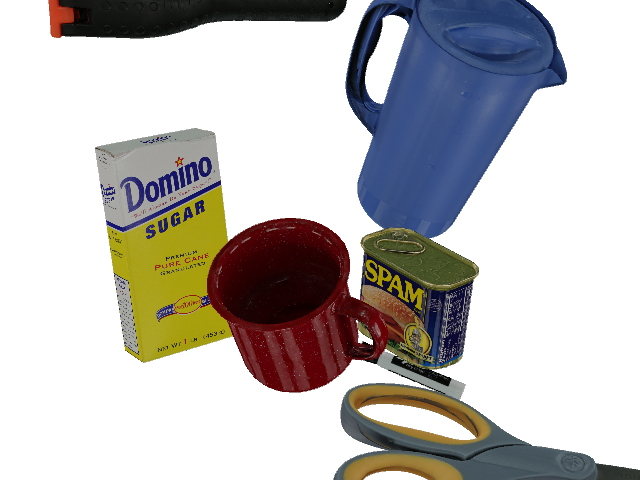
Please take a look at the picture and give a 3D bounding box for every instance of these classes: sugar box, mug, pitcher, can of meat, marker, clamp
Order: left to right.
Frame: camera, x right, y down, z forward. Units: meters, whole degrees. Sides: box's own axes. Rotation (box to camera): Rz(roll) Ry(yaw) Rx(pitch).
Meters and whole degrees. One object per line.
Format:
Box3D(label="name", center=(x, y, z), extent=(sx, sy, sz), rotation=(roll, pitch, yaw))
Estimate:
Box3D(label="sugar box", center=(-0.124, 0.003, 0.878), extent=(0.093, 0.176, 0.048), rotation=(-16, 21, -30))
Box3D(label="clamp", center=(-0.083, -0.150, 0.642), extent=(0.171, 0.039, 0.120), rotation=(-8, 23, -24))
Box3D(label="mug", center=(-0.009, 0.048, 0.698), extent=(0.117, 0.093, 0.081), rotation=(13, -37, 24))
Box3D(label="marker", center=(0.091, 0.134, 1.109), extent=(0.121, 0.020, 0.020), rotation=(22, 4, 11))
Box3D(label="can of meat", center=(0.077, 0.048, 0.885), extent=(0.057, 0.084, 0.102), rotation=(-18, 34, -37))
Box3D(label="pitcher", center=(0.107, -0.120, 1.013), extent=(0.144, 0.149, 0.243), rotation=(-12, -35, -28))

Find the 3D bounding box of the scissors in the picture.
Box3D(label="scissors", center=(0.093, 0.107, 0.449), extent=(0.202, 0.016, 0.096), rotation=(16, 33, 24))
